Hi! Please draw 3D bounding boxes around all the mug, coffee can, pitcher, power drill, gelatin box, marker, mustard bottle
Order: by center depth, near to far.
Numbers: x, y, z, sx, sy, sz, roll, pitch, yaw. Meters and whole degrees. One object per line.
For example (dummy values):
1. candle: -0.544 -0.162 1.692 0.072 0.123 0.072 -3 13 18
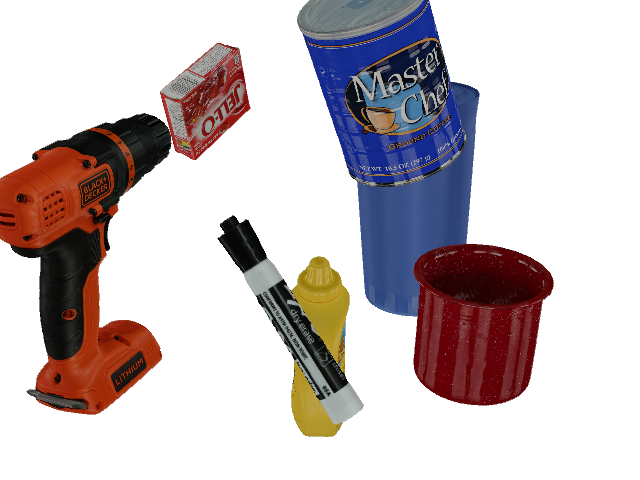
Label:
1. marker: -0.017 0.040 0.557 0.020 0.121 0.020 -32 1 0
2. mug: 0.105 0.053 0.738 0.093 0.081 0.117 -2 26 -10
3. power drill: -0.159 0.014 0.764 0.057 0.188 0.184 8 25 25
4. coffee can: 0.051 -0.129 0.851 0.103 0.140 0.103 -14 33 9
5. gelatin box: -0.106 -0.131 1.004 0.030 0.073 0.089 25 54 27
6. mustard bottle: -0.001 0.095 1.042 0.058 0.192 0.096 2 38 2
7. pitcher: 0.107 -0.051 1.155 0.149 0.243 0.145 -6 22 -13
